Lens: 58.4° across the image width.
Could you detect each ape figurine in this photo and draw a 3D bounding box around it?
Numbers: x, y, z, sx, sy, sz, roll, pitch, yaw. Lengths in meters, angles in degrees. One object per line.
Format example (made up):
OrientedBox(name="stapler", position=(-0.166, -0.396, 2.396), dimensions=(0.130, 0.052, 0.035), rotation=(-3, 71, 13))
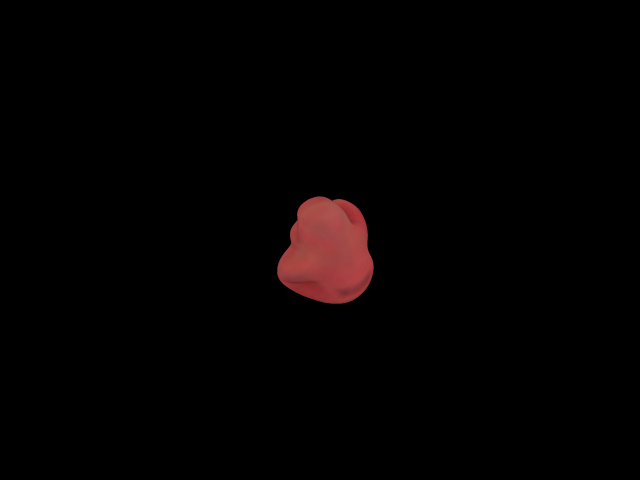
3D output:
OrientedBox(name="ape figurine", position=(0.004, 0.001, 0.400), dimensions=(0.078, 0.092, 0.076), rotation=(-29, 66, -14))
